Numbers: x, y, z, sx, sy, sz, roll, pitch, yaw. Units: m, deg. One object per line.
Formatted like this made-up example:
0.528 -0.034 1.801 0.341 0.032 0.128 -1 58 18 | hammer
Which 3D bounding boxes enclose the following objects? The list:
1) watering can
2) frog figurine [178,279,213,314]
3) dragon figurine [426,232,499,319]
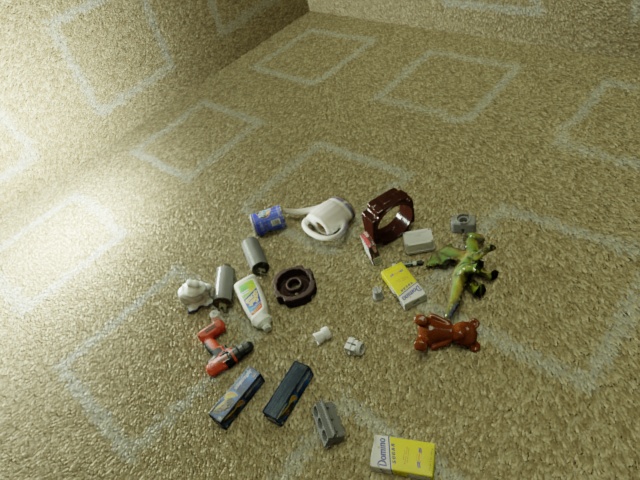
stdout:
0.007 -0.111 2.215 0.227 0.101 0.352 -36 45 -20 | watering can
-0.494 0.197 2.019 0.137 0.156 0.126 -8 43 10 | frog figurine
0.495 0.105 1.876 0.415 0.120 0.244 -41 32 -23 | dragon figurine
